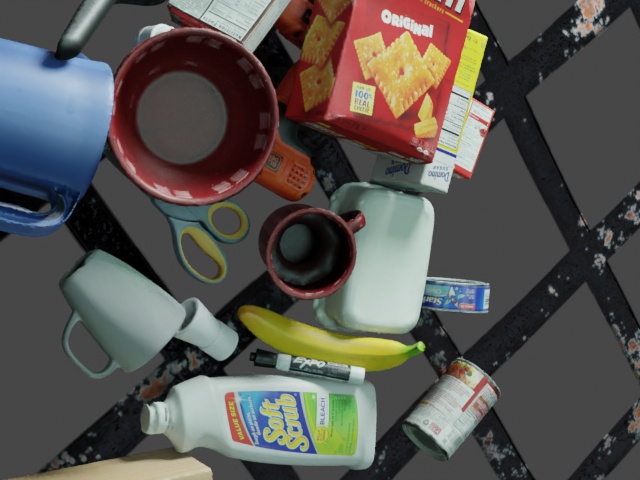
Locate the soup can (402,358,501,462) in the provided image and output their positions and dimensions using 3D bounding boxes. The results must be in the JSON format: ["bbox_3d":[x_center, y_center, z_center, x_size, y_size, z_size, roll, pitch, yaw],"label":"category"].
[{"bbox_3d":[0.151,0.196,1.230,0.102,0.069,0.068,-47,116,-18],"label":"soup can"}]

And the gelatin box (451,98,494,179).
[{"bbox_3d":[0.151,-0.124,1.217,0.073,0.030,0.089,25,82,-29],"label":"gelatin box"}]

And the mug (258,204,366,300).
[{"bbox_3d":[-0.007,0.001,1.090,0.117,0.081,0.093,-32,105,-6],"label":"mug"}]

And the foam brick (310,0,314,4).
[{"bbox_3d":[0.034,-0.252,1.119,0.078,0.051,0.053,2,95,-31],"label":"foam brick"}]

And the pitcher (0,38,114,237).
[{"bbox_3d":[-0.303,-0.106,0.884,0.242,0.149,0.145,13,107,-28],"label":"pitcher"}]

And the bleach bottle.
[{"bbox_3d":[-0.063,0.190,1.103,0.250,0.068,0.102,4,88,-30],"label":"bleach bottle"}]

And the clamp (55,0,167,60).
[{"bbox_3d":[-0.204,-0.249,0.960,0.164,0.036,0.209,45,47,11],"label":"clamp"}]

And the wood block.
[{"bbox_3d":[-0.211,0.266,1.005,0.205,0.091,0.090,-6,99,-31],"label":"wood block"}]

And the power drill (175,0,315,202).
[{"bbox_3d":[-0.057,-0.155,1.074,0.184,0.057,0.187,30,81,-28],"label":"power drill"}]

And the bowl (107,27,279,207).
[{"bbox_3d":[-0.122,-0.113,0.986,0.162,0.055,0.162,-2,97,-19],"label":"bowl"}]

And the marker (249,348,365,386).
[{"bbox_3d":[-0.014,0.132,1.113,0.121,0.020,0.020,11,89,-5],"label":"marker"}]

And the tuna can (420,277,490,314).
[{"bbox_3d":[0.148,0.062,1.203,0.086,0.086,0.034,4,92,-32],"label":"tuna can"}]

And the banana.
[{"bbox_3d":[0.008,0.106,1.125,0.197,0.070,0.037,10,46,-4],"label":"banana"}]

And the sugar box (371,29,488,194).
[{"bbox_3d":[0.118,-0.141,1.158,0.048,0.093,0.176,14,89,-34],"label":"sugar box"}]

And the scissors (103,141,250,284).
[{"bbox_3d":[-0.139,-0.047,1.058,0.096,0.016,0.201,-40,114,-23],"label":"scissors"}]

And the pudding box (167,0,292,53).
[{"bbox_3d":[-0.079,-0.240,1.031,0.090,0.039,0.113,31,76,13],"label":"pudding box"}]

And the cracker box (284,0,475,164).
[{"bbox_3d":[0.068,-0.198,1.067,0.163,0.072,0.214,17,87,-42],"label":"cracker box"}]
